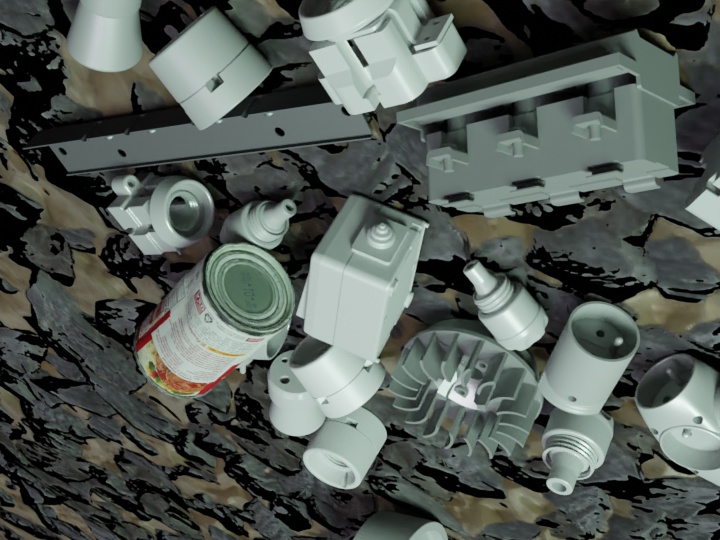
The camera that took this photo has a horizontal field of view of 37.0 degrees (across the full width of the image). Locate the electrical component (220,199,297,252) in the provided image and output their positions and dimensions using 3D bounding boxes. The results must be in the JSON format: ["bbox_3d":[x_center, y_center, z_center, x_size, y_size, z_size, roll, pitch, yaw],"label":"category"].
[{"bbox_3d":[-0.063,-0.030,0.702,0.035,0.035,0.061,44,138,-17],"label":"electrical component"}]

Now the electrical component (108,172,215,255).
[{"bbox_3d":[-0.132,-0.039,0.729,0.055,0.048,0.066,-1,133,44],"label":"electrical component"}]

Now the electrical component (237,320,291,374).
[{"bbox_3d":[-0.095,0.046,0.795,0.077,0.044,0.079,19,133,14],"label":"electrical component"}]

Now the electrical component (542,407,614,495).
[{"bbox_3d":[0.141,0.119,0.711,0.043,0.062,0.043,18,141,15],"label":"electrical component"}]

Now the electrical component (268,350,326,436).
[{"bbox_3d":[-0.048,0.094,0.822,0.045,0.045,0.055,19,140,14],"label":"electrical component"}]

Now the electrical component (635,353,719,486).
[{"bbox_3d":[0.218,0.086,0.638,0.077,0.044,0.079,44,140,-17],"label":"electrical component"}]

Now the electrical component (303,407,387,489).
[{"bbox_3d":[-0.013,0.139,0.848,0.055,0.047,0.055,18,141,15],"label":"electrical component"}]

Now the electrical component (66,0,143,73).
[{"bbox_3d":[-0.143,-0.151,0.613,0.044,0.044,0.065,27,138,4],"label":"electrical component"}]

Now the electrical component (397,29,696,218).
[{"bbox_3d":[0.090,-0.066,0.525,0.121,0.063,0.079,-9,169,40],"label":"electrical component"}]

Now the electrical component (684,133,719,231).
[{"bbox_3d":[0.201,-0.052,0.489,0.056,0.050,0.089,32,143,-2],"label":"electrical component"}]

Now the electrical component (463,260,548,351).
[{"bbox_3d":[0.086,0.019,0.658,0.035,0.035,0.061,-23,116,46],"label":"electrical component"}]

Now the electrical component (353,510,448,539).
[{"bbox_3d":[0.023,0.256,0.912,0.060,0.108,0.108,13,140,31],"label":"electrical component"}]

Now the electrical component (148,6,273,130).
[{"bbox_3d":[-0.085,-0.114,0.606,0.055,0.055,0.047,-22,115,46],"label":"electrical component"}]

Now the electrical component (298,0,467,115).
[{"bbox_3d":[0.006,-0.119,0.537,0.078,0.058,0.057,-6,132,38],"label":"electrical component"}]

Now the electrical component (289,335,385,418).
[{"bbox_3d":[-0.018,0.070,0.768,0.055,0.055,0.047,-17,119,44],"label":"electrical component"}]

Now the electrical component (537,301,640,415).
[{"bbox_3d":[0.138,0.060,0.663,0.043,0.043,0.081,24,142,9],"label":"electrical component"}]

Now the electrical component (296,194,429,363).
[{"bbox_3d":[0.000,0.000,0.671,0.061,0.061,0.096,22,142,11],"label":"electrical component"}]
